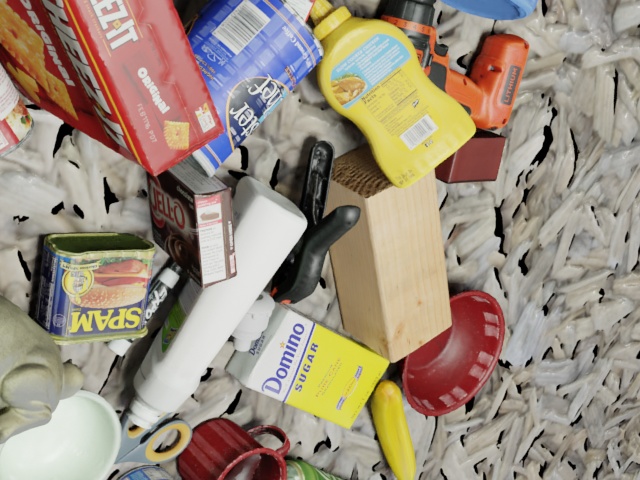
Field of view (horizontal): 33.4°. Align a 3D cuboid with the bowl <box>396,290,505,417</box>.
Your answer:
[{"bbox_3d":[0.143,0.124,1.261,0.161,0.055,0.162,-18,121,-32],"label":"bowl"}]

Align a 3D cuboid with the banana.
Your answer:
[{"bbox_3d":[0.089,0.222,1.255,0.037,0.070,0.198,-26,127,-13],"label":"banana"}]

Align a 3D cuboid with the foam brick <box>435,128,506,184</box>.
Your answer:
[{"bbox_3d":[0.154,-0.094,1.165,0.078,0.053,0.051,-6,114,-39],"label":"foam brick"}]

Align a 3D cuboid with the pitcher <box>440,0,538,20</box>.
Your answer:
[{"bbox_3d":[0.171,-0.338,0.983,0.145,0.149,0.243,23,85,-78],"label":"pitcher"}]

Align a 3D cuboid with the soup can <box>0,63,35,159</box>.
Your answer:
[{"bbox_3d":[-0.268,-0.114,0.799,0.068,0.069,0.102,-38,130,-19],"label":"soup can"}]

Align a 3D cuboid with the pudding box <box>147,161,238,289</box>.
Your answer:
[{"bbox_3d":[-0.114,-0.022,0.939,0.039,0.114,0.090,-18,121,-27],"label":"pudding box"}]

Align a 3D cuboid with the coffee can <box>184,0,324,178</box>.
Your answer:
[{"bbox_3d":[-0.081,-0.136,0.882,0.140,0.103,0.102,-47,133,-7],"label":"coffee can"}]

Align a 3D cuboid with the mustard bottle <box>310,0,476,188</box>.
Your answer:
[{"bbox_3d":[0.053,-0.149,1.005,0.096,0.058,0.191,-38,95,4],"label":"mustard bottle"}]

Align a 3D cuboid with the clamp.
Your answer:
[{"bbox_3d":[-0.007,0.001,1.038,0.039,0.120,0.172,9,117,-17],"label":"clamp"}]

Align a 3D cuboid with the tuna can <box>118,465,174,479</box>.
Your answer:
[{"bbox_3d":[-0.178,0.275,1.086,0.085,0.034,0.086,-18,121,-32],"label":"tuna can"}]

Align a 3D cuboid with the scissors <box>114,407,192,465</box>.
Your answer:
[{"bbox_3d":[-0.203,0.225,1.053,0.201,0.016,0.096,-46,130,-12],"label":"scissors"}]

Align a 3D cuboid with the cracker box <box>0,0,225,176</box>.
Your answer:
[{"bbox_3d":[-0.175,-0.153,0.754,0.072,0.214,0.164,-37,130,-21],"label":"cracker box"}]

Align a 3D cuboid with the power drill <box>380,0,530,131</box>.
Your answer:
[{"bbox_3d":[0.131,-0.193,1.098,0.187,0.057,0.184,6,105,-39],"label":"power drill"}]

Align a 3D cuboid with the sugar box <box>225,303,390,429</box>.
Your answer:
[{"bbox_3d":[-0.010,0.135,1.148,0.176,0.048,0.093,30,91,-45],"label":"sugar box"}]

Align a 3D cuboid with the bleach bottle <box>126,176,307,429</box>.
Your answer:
[{"bbox_3d":[-0.107,0.065,1.011,0.068,0.102,0.251,31,97,-17],"label":"bleach bottle"}]

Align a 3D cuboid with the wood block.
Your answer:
[{"bbox_3d":[0.070,0.011,1.122,0.090,0.091,0.206,-29,126,-26],"label":"wood block"}]

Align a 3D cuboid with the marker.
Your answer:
[{"bbox_3d":[-0.157,0.056,1.006,0.121,0.020,0.020,-54,133,-5],"label":"marker"}]

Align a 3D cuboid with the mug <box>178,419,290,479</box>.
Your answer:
[{"bbox_3d":[-0.085,0.231,1.108,0.117,0.082,0.093,-35,129,-22],"label":"mug"}]

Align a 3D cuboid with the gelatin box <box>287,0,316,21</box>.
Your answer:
[{"bbox_3d":[-0.041,-0.223,0.959,0.073,0.030,0.089,20,99,-42],"label":"gelatin box"}]

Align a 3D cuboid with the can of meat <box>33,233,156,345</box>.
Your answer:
[{"bbox_3d":[-0.198,0.041,0.941,0.101,0.058,0.084,-2,110,-39],"label":"can of meat"}]
